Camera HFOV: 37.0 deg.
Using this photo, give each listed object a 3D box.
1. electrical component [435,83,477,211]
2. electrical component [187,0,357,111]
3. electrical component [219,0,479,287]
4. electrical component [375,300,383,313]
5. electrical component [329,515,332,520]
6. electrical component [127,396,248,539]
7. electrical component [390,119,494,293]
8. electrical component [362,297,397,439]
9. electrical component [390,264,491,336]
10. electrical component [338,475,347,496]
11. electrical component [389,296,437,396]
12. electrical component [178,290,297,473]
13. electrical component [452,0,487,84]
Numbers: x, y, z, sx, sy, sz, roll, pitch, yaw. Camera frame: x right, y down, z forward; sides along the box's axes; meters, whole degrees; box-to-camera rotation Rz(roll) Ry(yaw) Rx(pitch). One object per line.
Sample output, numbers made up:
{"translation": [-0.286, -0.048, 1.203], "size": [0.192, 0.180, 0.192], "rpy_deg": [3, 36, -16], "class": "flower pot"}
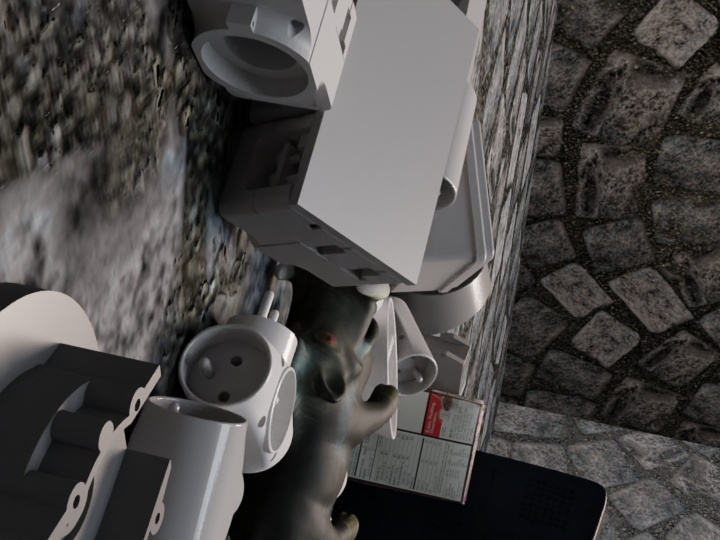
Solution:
{"translation": [0.040, -0.072, 0.682], "size": [0.079, 0.043, 0.077], "rpy_deg": [120, -13, -58], "class": "electrical component"}
{"translation": [-0.036, -0.107, 0.446], "size": [0.089, 0.050, 0.055], "rpy_deg": [73, 30, -68], "class": "electrical component"}
{"translation": [-0.005, -0.077, 0.539], "size": [0.089, 0.062, 0.150], "rpy_deg": [33, 63, -42], "class": "electrical component"}
{"translation": [0.000, 0.000, 0.741], "size": [0.045, 0.045, 0.055], "rpy_deg": [87, 19, -51], "class": "electrical component"}
{"translation": [-0.043, 0.220, 0.686], "size": [0.063, 0.079, 0.121], "rpy_deg": [66, 30, -33], "class": "electrical component"}
{"translation": [-0.074, 0.096, 0.464], "size": [0.079, 0.044, 0.077], "rpy_deg": [16, 88, -79], "class": "electrical component"}
{"translation": [0.052, -0.046, 0.786], "size": [0.108, 0.056, 0.108], "rpy_deg": [129, -42, -73], "class": "electrical component"}
{"translation": [0.005, 0.067, 0.777], "size": [0.099, 0.064, 0.099], "rpy_deg": [11, 90, -78], "class": "electrical component"}
{"translation": [0.066, 0.008, 0.950], "size": [0.064, 0.099, 0.099], "rpy_deg": [81, 22, -44], "class": "electrical component"}
{"translation": [-0.033, 0.124, 0.698], "size": [0.055, 0.045, 0.045], "rpy_deg": [81, 23, -59], "class": "electrical component"}
{"translation": [0.018, 0.073, 0.871], "size": [0.079, 0.043, 0.077], "rpy_deg": [-47, -144, 17], "class": "electrical component"}
{"translation": [-0.053, 0.048, 0.526], "size": [0.077, 0.044, 0.079], "rpy_deg": [83, 20, -57], "class": "electrical component"}
{"translation": [0.053, -0.187, 0.780], "size": [0.089, 0.062, 0.150], "rpy_deg": [38, 64, -77], "class": "electrical component"}
